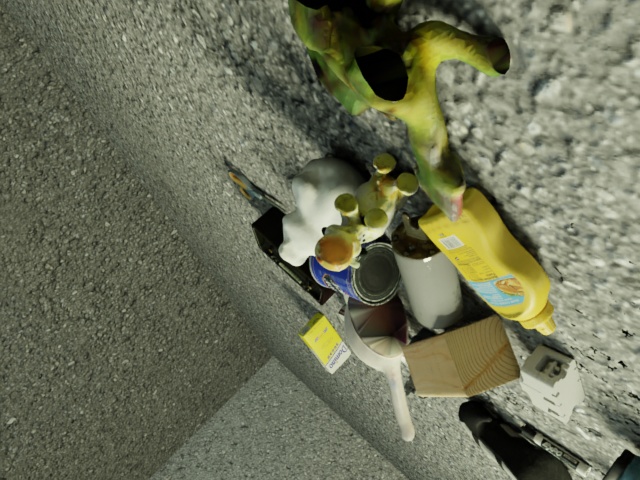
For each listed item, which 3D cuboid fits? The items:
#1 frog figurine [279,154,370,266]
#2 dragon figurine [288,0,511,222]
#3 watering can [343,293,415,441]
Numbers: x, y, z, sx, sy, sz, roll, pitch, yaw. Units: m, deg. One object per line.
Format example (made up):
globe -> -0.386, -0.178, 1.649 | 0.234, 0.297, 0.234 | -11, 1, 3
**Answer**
frog figurine -> 0.002, -0.037, 0.738 | 0.123, 0.161, 0.135 | 14, 142, 57
dragon figurine -> 0.021, -0.186, 0.491 | 0.410, 0.123, 0.242 | 50, 170, -3
watering can -> 0.121, 0.209, 0.998 | 0.220, 0.104, 0.353 | 95, 154, -66
